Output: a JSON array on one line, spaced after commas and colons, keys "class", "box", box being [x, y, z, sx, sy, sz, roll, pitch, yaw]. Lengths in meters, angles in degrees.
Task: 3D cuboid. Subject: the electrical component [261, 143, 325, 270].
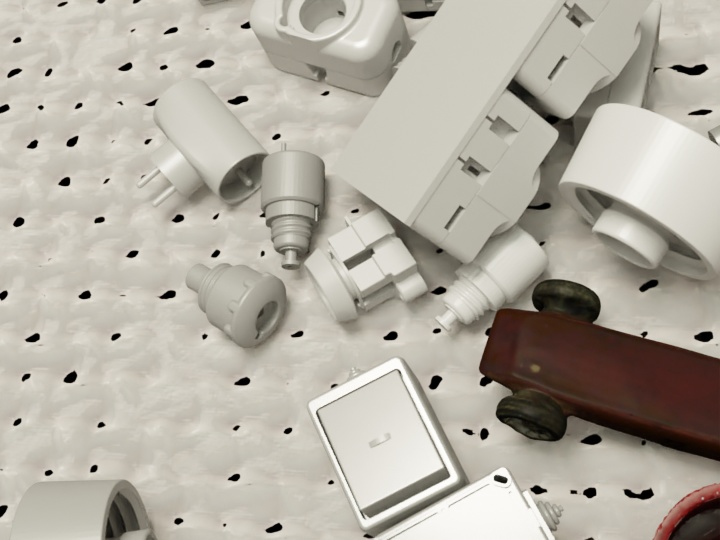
[{"class": "electrical component", "box": [-0.042, -0.039, 0.675, 0.040, 0.040, 0.078, -4, 70, 12]}]

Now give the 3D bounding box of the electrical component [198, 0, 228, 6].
[{"class": "electrical component", "box": [-0.098, -0.222, 0.753, 0.066, 0.048, 0.055, -9, 76, 10]}]

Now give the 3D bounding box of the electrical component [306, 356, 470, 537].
[{"class": "electrical component", "box": [0.013, 0.094, 0.603, 0.062, 0.061, 0.096, -28, 67, 2]}]

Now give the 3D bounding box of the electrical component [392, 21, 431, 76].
[{"class": "electrical component", "box": [0.052, -0.136, 0.687, 0.081, 0.043, 0.043, -41, 67, -4]}]

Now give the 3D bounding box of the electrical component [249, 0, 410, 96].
[{"class": "electrical component", "box": [-0.020, -0.159, 0.704, 0.095, 0.059, 0.053, 19, 76, 19]}]

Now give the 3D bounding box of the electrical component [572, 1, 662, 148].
[{"class": "electrical component", "box": [0.139, -0.121, 0.659, 0.076, 0.047, 0.083, 10, 72, 17]}]

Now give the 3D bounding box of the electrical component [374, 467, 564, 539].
[{"class": "electrical component", "box": [0.066, 0.150, 0.570, 0.096, 0.061, 0.061, -29, 67, 2]}]

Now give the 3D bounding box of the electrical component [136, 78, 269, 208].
[{"class": "electrical component", "box": [-0.110, -0.073, 0.702, 0.079, 0.043, 0.077, -40, 67, -3]}]

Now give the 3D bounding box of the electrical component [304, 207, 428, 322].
[{"class": "electrical component", "box": [0.000, 0.000, 0.649, 0.055, 0.048, 0.066, -30, 66, -7]}]

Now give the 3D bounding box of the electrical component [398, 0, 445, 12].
[{"class": "electrical component", "box": [0.042, -0.257, 0.708, 0.062, 0.089, 0.150, 1, 71, 14]}]

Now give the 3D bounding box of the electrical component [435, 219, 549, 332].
[{"class": "electrical component", "box": [0.075, 0.005, 0.632, 0.078, 0.040, 0.040, -45, 67, -5]}]

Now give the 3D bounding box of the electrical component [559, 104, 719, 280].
[{"class": "electrical component", "box": [0.161, -0.036, 0.593, 0.108, 0.108, 0.060, 32, 86, 21]}]

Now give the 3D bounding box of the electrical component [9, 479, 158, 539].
[{"class": "electrical component", "box": [-0.143, 0.167, 0.591, 0.060, 0.108, 0.108, -8, 69, 4]}]

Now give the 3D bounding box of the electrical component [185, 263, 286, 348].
[{"class": "electrical component", "box": [-0.080, 0.016, 0.663, 0.062, 0.048, 0.048, 27, 79, 28]}]

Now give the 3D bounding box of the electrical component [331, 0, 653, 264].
[{"class": "electrical component", "box": [0.077, -0.106, 0.621, 0.186, 0.060, 0.105, -55, 31, 4]}]
